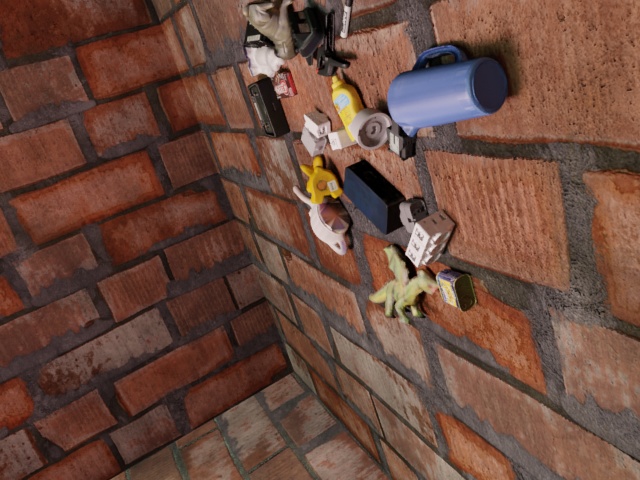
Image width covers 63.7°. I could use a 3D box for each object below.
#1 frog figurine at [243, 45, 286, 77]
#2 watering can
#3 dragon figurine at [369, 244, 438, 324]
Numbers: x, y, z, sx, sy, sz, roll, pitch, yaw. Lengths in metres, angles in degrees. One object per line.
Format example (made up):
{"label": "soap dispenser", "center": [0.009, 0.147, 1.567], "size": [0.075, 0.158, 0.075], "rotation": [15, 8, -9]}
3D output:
{"label": "frog figurine", "center": [-0.175, -0.649, 1.820], "size": [0.159, 0.123, 0.137], "rotation": [-5, 89, 28]}
{"label": "watering can", "center": [0.006, -0.099, 1.960], "size": [0.350, 0.105, 0.221], "rotation": [56, 159, 10]}
{"label": "dragon figurine", "center": [0.253, 0.132, 1.682], "size": [0.412, 0.122, 0.241], "rotation": [15, 110, 62]}
